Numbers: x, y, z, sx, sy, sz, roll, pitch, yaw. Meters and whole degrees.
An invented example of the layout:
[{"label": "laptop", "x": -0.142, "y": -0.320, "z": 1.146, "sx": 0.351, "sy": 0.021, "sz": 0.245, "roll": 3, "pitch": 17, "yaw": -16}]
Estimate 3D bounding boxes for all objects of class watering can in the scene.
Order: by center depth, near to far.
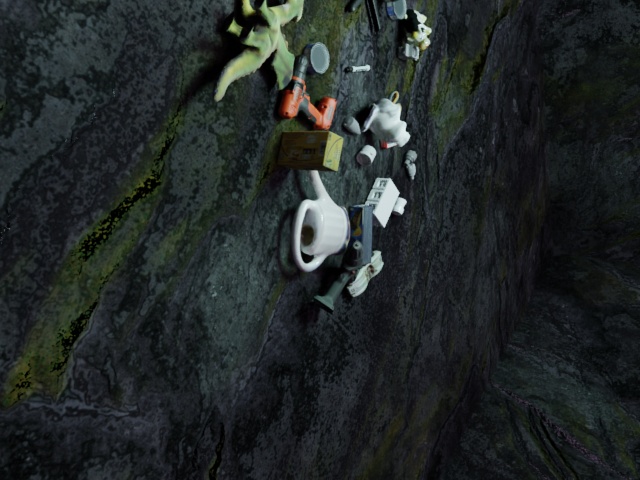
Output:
[{"label": "watering can", "x": 0.005, "y": -0.076, "z": 1.519, "sx": 0.104, "sy": 0.348, "sz": 0.224, "roll": 8, "pitch": 0, "yaw": 37}]

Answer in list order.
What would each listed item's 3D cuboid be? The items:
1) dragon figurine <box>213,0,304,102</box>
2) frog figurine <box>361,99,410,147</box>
[{"label": "dragon figurine", "x": -0.131, "y": -0.469, "z": 1.283, "sx": 0.122, "sy": 0.415, "sz": 0.240, "roll": 9, "pitch": -15, "yaw": 34}, {"label": "frog figurine", "x": 0.230, "y": -0.388, "z": 1.709, "sx": 0.159, "sy": 0.134, "sz": 0.125, "roll": 22, "pitch": 32, "yaw": -6}]
